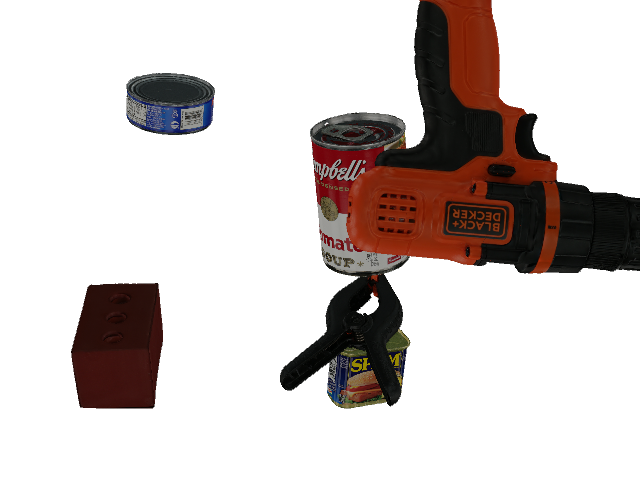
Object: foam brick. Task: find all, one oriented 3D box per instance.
[{"bbox_3d":[-0.140,0.073,0.744,0.053,0.051,0.078,-1,33,-3],"label":"foam brick"}]

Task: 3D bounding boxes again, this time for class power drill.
[{"bbox_3d":[0.112,-0.076,0.581,0.184,0.187,0.057,4,1,-4],"label":"power drill"}]

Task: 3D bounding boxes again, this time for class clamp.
[{"bbox_3d":[0.046,0.098,1.074,0.120,0.039,0.171,17,50,19],"label":"clamp"}]

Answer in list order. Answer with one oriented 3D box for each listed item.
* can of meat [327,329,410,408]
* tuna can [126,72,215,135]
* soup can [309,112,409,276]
[{"bbox_3d":[0.060,0.164,1.377,0.102,0.084,0.057,-5,26,-21],"label":"can of meat"},{"bbox_3d":[-0.147,-0.134,1.043,0.086,0.034,0.086,5,27,-3],"label":"tuna can"},{"bbox_3d":[0.030,-0.034,0.773,0.068,0.102,0.068,-4,26,2],"label":"soup can"}]
